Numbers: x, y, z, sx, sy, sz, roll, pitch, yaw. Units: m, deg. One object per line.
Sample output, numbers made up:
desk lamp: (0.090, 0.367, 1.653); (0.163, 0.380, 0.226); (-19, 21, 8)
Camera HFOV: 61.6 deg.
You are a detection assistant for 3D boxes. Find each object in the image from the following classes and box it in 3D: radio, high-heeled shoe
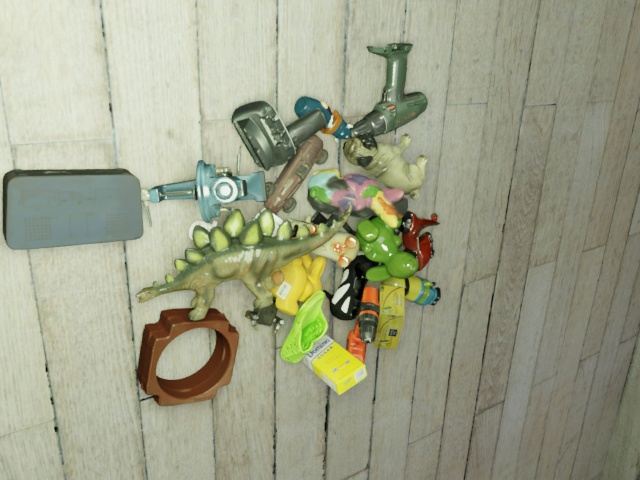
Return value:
radio: (-0.443, -0.060, 0.971); (0.229, 0.073, 0.131); (-7, 111, -35)
high-heeled shoe: (0.114, 0.103, 1.381); (0.249, 0.145, 0.086); (-40, 127, -15)

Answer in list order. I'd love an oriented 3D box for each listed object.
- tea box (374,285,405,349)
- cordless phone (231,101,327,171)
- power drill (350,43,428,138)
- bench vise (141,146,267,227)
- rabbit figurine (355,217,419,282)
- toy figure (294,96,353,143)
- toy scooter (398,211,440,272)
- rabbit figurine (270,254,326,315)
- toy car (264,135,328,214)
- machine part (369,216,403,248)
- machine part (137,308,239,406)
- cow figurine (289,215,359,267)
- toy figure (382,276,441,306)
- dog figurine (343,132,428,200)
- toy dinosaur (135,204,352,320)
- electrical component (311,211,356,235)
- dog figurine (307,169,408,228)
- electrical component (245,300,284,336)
tea box: (0.187, 0.211, 1.462); (0.068, 0.098, 0.169); (5, 139, 4)
cordless phone: (-0.077, -0.244, 1.128); (0.184, 0.089, 0.146); (-34, 125, -8)
power drill: (0.159, -0.356, 1.278); (0.232, 0.086, 0.207); (-20, 114, -27)
bench vise: (-0.230, -0.100, 1.065); (0.241, 0.224, 0.128); (-5, 109, -2)
rabbit figurine: (0.162, 0.038, 1.327); (0.121, 0.170, 0.159); (-22, 150, -37)
toy figure: (0.012, -0.274, 1.217); (0.154, 0.064, 0.058); (21, 68, -40)
toy scooter: (0.284, -0.007, 1.507); (0.135, 0.075, 0.183); (-26, 116, -26)
rabbit figurine: (-0.054, 0.100, 1.302); (0.173, 0.122, 0.162); (34, 77, -53)
toy car: (-0.056, -0.150, 1.224); (0.089, 0.053, 0.202); (37, 84, -42)
machine part: (0.176, -0.017, 1.427); (0.084, 0.039, 0.138); (-49, 119, -36)
machine part: (-0.292, 0.254, 1.191); (0.201, 0.087, 0.200); (2, 107, -37)
cow figurine: (-0.003, -0.004, 1.241); (0.127, 0.195, 0.085); (-7, 114, -75)
toy figure: (0.259, 0.135, 1.512); (0.180, 0.089, 0.082); (23, 91, -17)
dog figurine: (0.150, -0.167, 1.271); (0.190, 0.172, 0.121); (-14, 153, -45)
toy dinosaur: (-0.146, 0.039, 1.115); (0.471, 0.105, 0.198); (-15, 116, -16)
electrical component: (0.032, -0.026, 1.336); (0.075, 0.048, 0.119); (-52, 130, -9)
dog figurine: (0.096, -0.095, 1.246); (0.191, 0.219, 0.108); (4, 102, -37)
electrical component: (-0.129, 0.184, 1.304); (0.102, 0.045, 0.078); (27, 93, -39)
